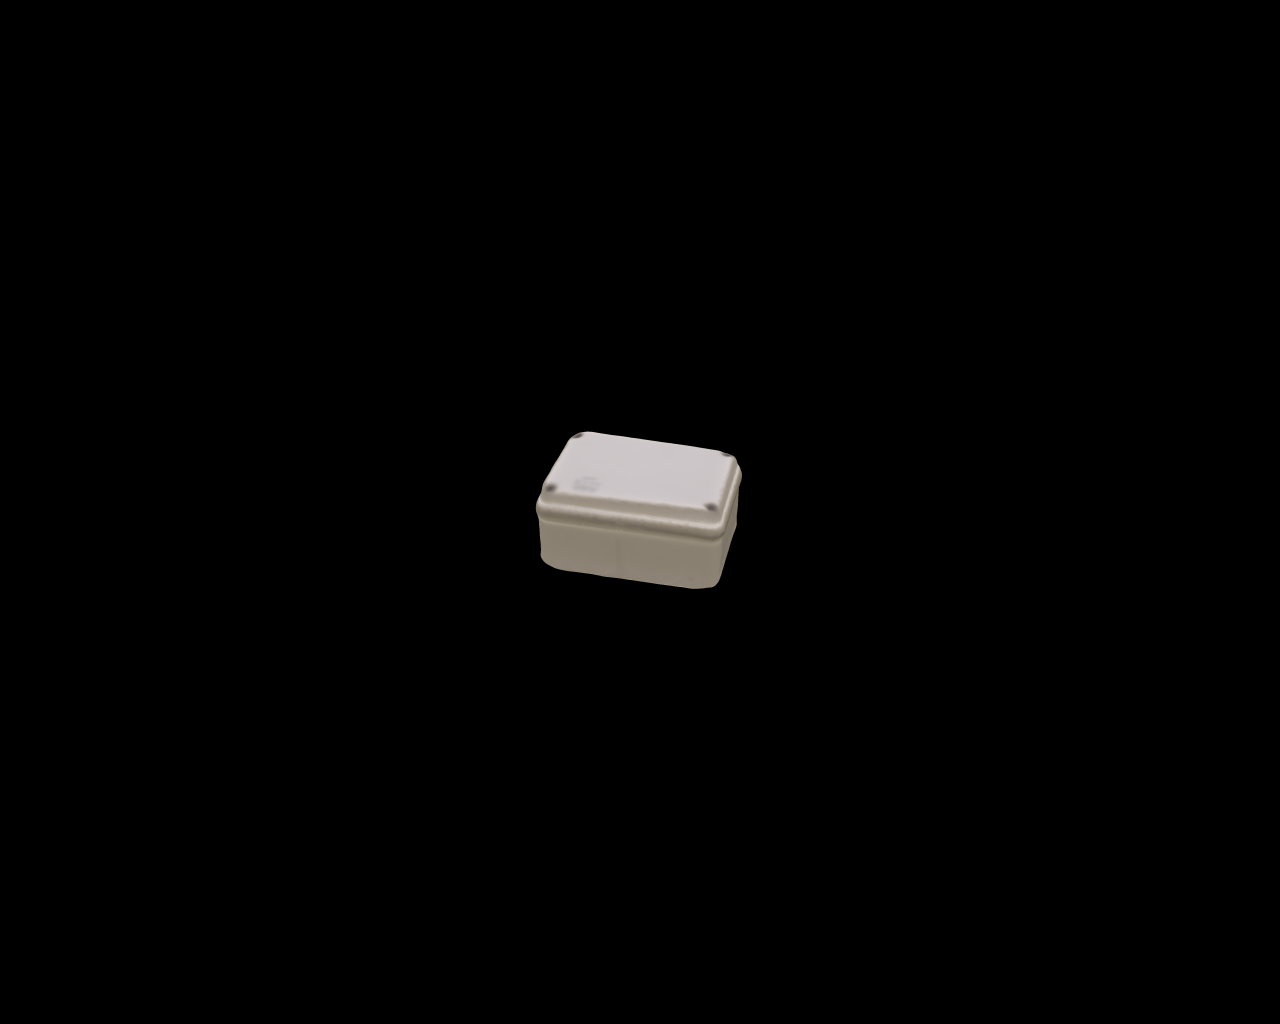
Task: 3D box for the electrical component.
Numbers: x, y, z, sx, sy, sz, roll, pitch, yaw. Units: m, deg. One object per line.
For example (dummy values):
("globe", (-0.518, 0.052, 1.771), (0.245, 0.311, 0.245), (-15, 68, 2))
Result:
("electrical component", (0.001, -0.003, 0.650), (0.113, 0.057, 0.078), (8, 36, 11))
